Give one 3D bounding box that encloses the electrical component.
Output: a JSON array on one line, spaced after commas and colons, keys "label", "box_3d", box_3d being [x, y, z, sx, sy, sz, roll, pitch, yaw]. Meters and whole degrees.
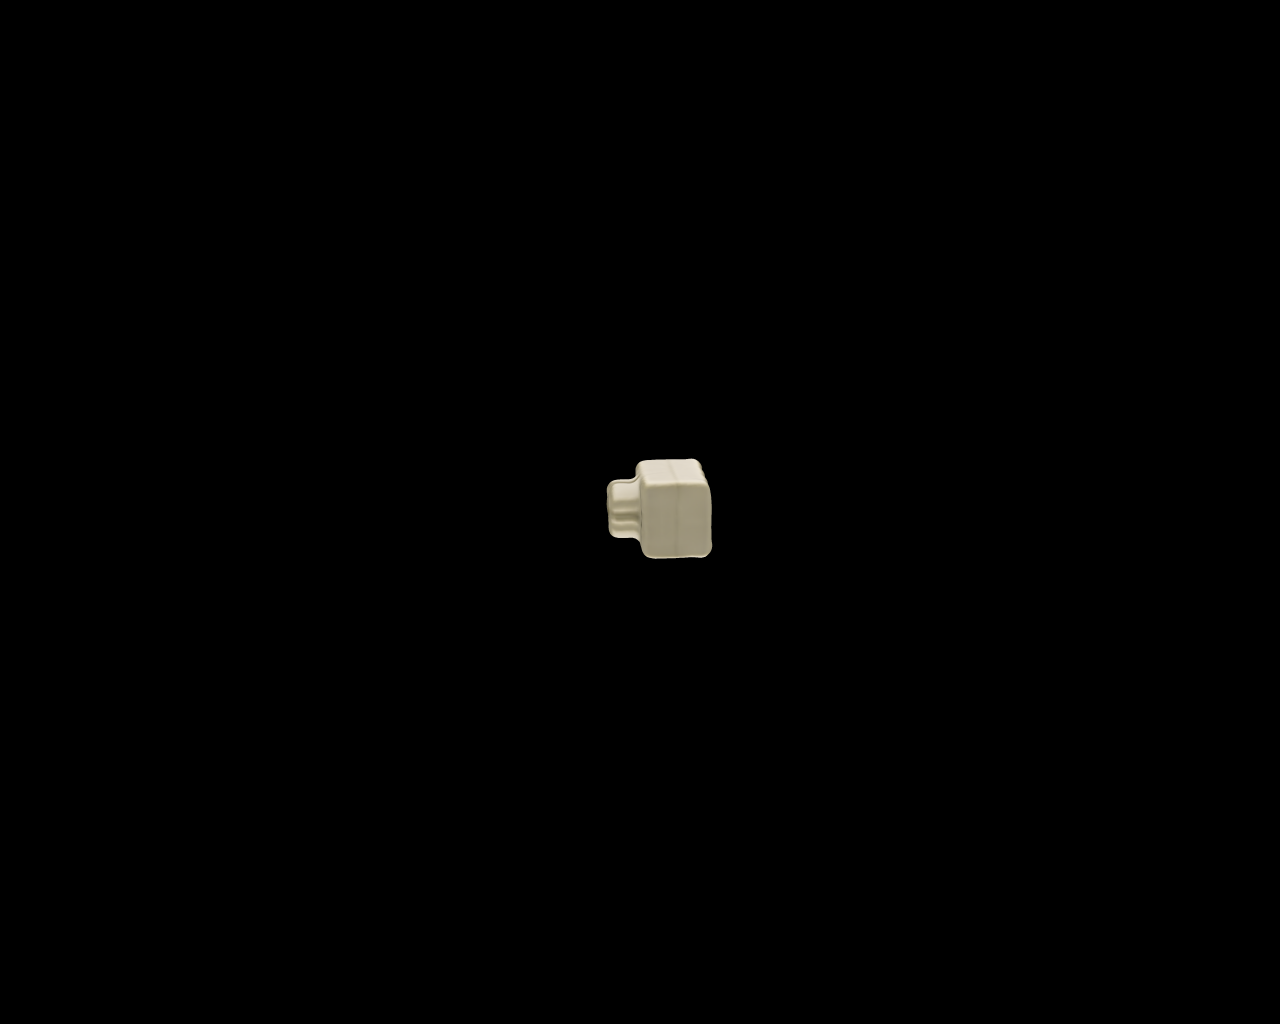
[{"label": "electrical component", "box_3d": [0.001, -0.003, 0.650, 0.077, 0.047, 0.066, -1, 16, -4]}]
